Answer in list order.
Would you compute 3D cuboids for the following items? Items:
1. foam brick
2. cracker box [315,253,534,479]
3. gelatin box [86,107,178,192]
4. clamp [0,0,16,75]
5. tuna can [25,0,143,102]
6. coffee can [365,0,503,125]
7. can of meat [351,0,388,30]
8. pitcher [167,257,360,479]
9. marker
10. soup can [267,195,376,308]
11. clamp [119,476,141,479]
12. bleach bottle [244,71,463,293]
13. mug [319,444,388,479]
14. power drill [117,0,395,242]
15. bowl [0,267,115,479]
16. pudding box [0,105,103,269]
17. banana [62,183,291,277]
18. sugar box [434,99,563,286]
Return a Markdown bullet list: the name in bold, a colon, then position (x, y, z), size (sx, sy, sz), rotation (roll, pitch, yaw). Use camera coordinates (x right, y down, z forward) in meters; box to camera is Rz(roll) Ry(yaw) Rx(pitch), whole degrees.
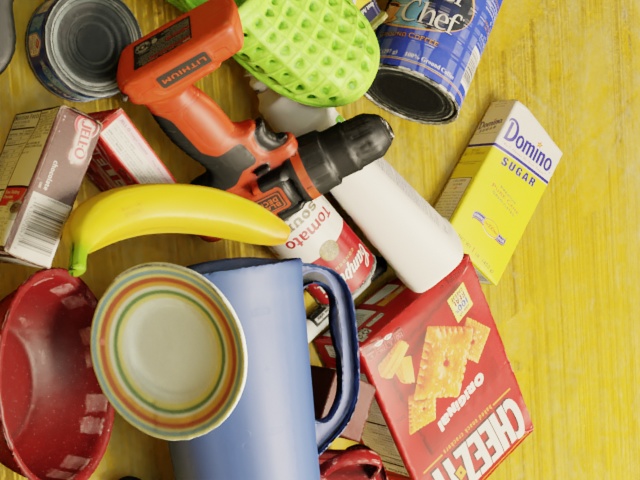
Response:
- **foam brick**: position (0.002, 0.143, 0.946), size (0.051, 0.078, 0.053), rotation (28, 75, -34)
- **cracker box**: position (0.108, 0.142, 1.033), size (0.164, 0.072, 0.213), rotation (-36, 113, -31)
- **gelatin box**: position (-0.153, -0.058, 0.820), size (0.030, 0.073, 0.089), rotation (-49, 119, -25)
- **clamp**: position (-0.245, -0.179, 0.762), size (0.164, 0.036, 0.210), rotation (10, 87, -29)
- **tuna can**: position (-0.180, -0.150, 0.821), size (0.085, 0.034, 0.086), rotation (-2, 93, -38)
- **coffee can**: position (0.105, -0.193, 0.999), size (0.102, 0.103, 0.140), rotation (33, 72, -34)
- **can of meat**: position (-0.001, -0.206, 0.945), size (0.102, 0.058, 0.084), rotation (-46, 115, -28)
- **pitcher**: position (-0.054, 0.134, 0.847), size (0.144, 0.149, 0.243), rotation (-11, 93, -64)
- **marker**: position (0.022, 0.054, 0.995), size (0.121, 0.020, 0.020), rotation (-41, 115, -30)
- **soup can**: position (-0.006, 0.001, 0.941), size (0.102, 0.069, 0.068), rotation (50, 63, -27)
- **clamp**: position (-0.111, 0.252, 0.887), size (0.171, 0.039, 0.120), rotation (4, 93, -43)
- **bleach bottle**: position (0.025, -0.066, 0.957), size (0.068, 0.102, 0.250), rotation (-40, 110, 9)
- **mug**: position (0.008, 0.219, 0.936), size (0.081, 0.117, 0.093), rotation (9, 48, -33)
- **power drill**: position (-0.054, -0.095, 0.831), size (0.184, 0.057, 0.187), rotation (-27, 128, 9)
- **bowl**: position (-0.208, 0.102, 0.769), size (0.162, 0.055, 0.162), rotation (-6, 90, -73)
- **pudding box**: position (-0.207, -0.038, 0.769), size (0.039, 0.090, 0.113), rotation (27, 76, -33)
- **banana**: position (-0.110, -0.012, 0.772), size (0.197, 0.037, 0.070), rotation (-11, 64, -42)
- **sugar box**: position (0.180, -0.050, 1.099), size (0.093, 0.048, 0.176), rotation (43, 68, -30)
